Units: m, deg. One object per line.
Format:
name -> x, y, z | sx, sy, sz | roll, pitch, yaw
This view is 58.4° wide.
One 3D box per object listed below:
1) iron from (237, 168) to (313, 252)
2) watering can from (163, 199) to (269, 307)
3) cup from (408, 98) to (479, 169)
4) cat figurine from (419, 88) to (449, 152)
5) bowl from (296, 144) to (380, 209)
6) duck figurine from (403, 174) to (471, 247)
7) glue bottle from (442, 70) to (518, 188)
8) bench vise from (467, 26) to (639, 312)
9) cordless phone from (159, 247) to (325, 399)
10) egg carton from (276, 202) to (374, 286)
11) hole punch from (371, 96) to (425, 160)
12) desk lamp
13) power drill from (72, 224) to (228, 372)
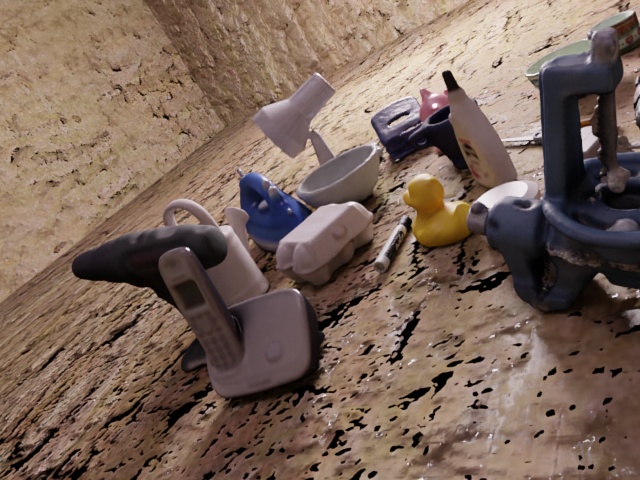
iron -> -0.087, -0.066, 1.048 | 0.119, 0.142, 0.257 | -36, 20, -13
watering can -> -0.169, 0.016, 0.892 | 0.100, 0.194, 0.173 | -24, 21, 21
cup -> 0.206, -0.151, 0.890 | 0.117, 0.095, 0.091 | -28, 20, 10
cat figurine -> 0.219, -0.226, 1.016 | 0.067, 0.118, 0.128 | -15, 26, 39
bowl -> 0.044, -0.099, 1.033 | 0.167, 0.075, 0.167 | -28, 20, 11
duck figurine -> 0.147, -0.044, 0.731 | 0.078, 0.086, 0.104 | -40, 21, -23
glue bottle -> 0.204, -0.151, 0.773 | 0.037, 0.173, 0.078 | -34, 20, -6
bench vise -> 0.193, -0.038, 0.445 | 0.206, 0.220, 0.122 | -17, 24, 35
cordless phone -> -0.091, 0.079, 0.637 | 0.147, 0.185, 0.094 | -22, 22, 25
egg carton -> 0.008, 0.003, 0.849 | 0.150, 0.069, 0.107 | -42, 22, -27
hole punch -> 0.165, -0.224, 1.132 | 0.108, 0.091, 0.101 | -29, 20, 8
desk lamp -> -0.007, -0.226, 1.208 | 0.203, 0.214, 0.118 | -30, 20, 5
power drill -> -0.202, 0.074, 0.780 | 0.229, 0.209, 0.075 | -22, 22, 24
